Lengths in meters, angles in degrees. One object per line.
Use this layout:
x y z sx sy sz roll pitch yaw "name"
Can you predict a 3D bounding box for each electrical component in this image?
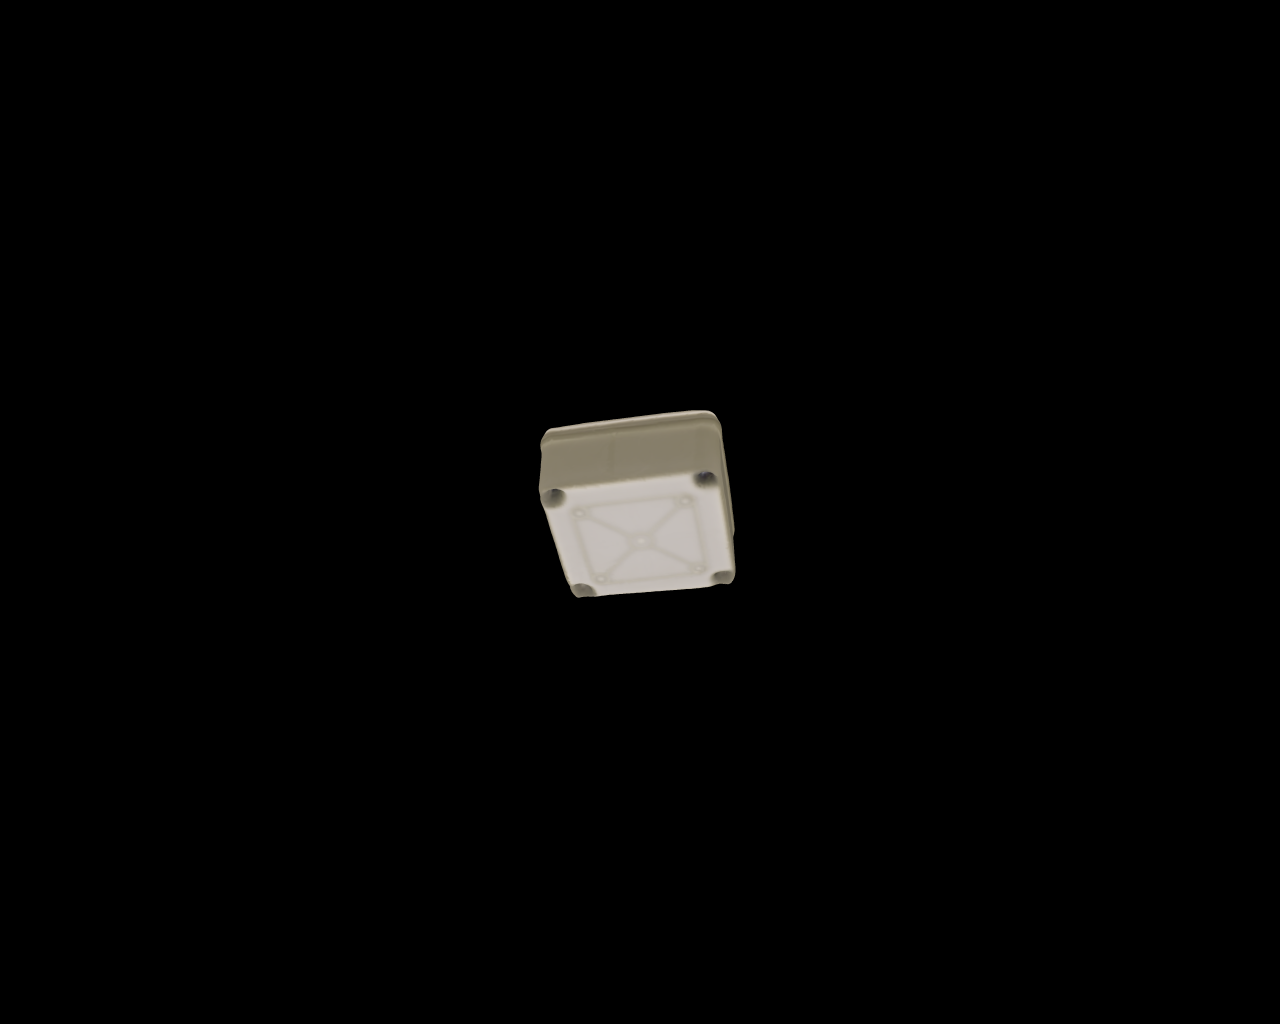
0.001 -0.003 0.650 0.109 0.056 0.108 -6 -43 7 "electrical component"
